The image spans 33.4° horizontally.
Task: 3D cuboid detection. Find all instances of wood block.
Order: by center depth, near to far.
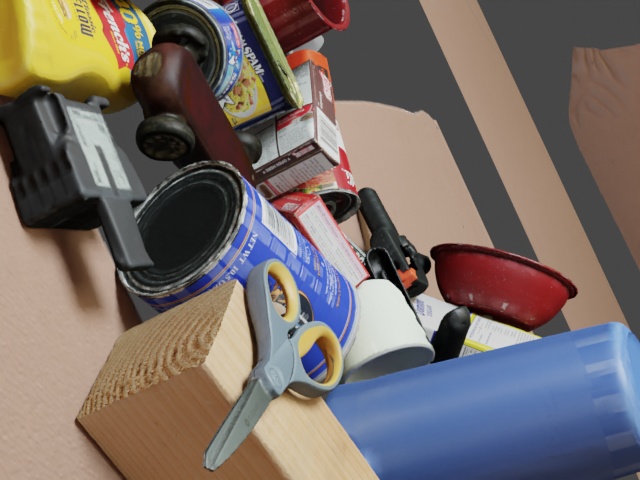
[{"bbox_3d":[-0.037,0.139,0.635,0.206,0.091,0.090,56,22,-20],"label":"wood block"}]

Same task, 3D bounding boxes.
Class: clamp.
[{"bbox_3d":[0.096,0.112,0.990,0.165,0.036,0.210,-134,-152,-53],"label":"clamp"},{"bbox_3d":[0.086,0.019,1.109,0.120,0.039,0.171,42,18,-22],"label":"clamp"}]

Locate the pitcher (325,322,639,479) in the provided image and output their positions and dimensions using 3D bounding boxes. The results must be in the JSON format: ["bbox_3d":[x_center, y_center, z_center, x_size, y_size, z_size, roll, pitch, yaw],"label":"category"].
[{"bbox_3d":[0.137,0.146,0.827,0.145,0.243,0.149,55,28,-31],"label":"pitcher"}]

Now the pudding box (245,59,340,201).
[{"bbox_3d":[-0.033,-0.093,0.919,0.039,0.090,0.113,46,28,-37],"label":"pudding box"}]

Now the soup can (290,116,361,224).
[{"bbox_3d":[-0.008,-0.069,0.981,0.068,0.069,0.102,32,38,-55],"label":"soup can"}]

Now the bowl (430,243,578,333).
[{"bbox_3d":[0.187,0.058,1.131,0.162,0.162,0.055,37,67,-51],"label":"bowl"}]

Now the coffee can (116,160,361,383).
[{"bbox_3d":[-0.051,0.028,0.712,0.140,0.103,0.103,45,28,-41],"label":"coffee can"}]

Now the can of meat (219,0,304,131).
[{"bbox_3d":[-0.072,-0.138,0.865,0.057,0.084,0.102,-84,150,-70],"label":"can of meat"}]

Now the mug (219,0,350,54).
[{"bbox_3d":[-0.035,-0.215,0.921,0.093,0.082,0.117,27,46,-53],"label":"mug"}]

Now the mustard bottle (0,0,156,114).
[{"bbox_3d":[-0.158,-0.133,0.708,0.191,0.058,0.096,2,65,-68],"label":"mustard bottle"}]

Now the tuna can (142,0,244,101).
[{"bbox_3d":[-0.103,-0.142,0.811,0.086,0.086,0.033,63,22,-3],"label":"tuna can"}]

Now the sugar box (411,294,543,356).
[{"bbox_3d":[0.161,0.110,1.064,0.093,0.176,0.048,-35,141,-69],"label":"sugar box"}]

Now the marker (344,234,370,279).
[{"bbox_3d":[0.027,0.010,1.044,0.121,0.020,0.020,44,28,-43],"label":"marker"}]

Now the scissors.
[{"bbox_3d":[-0.034,0.058,0.579,0.096,0.016,0.201,65,19,7],"label":"scissors"}]

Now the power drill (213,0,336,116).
[{"bbox_3d":[-0.061,-0.194,1.020,0.187,0.057,0.184,38,36,-44],"label":"power drill"}]

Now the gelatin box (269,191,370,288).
[{"bbox_3d":[-0.006,0.001,0.907,0.089,0.030,0.073,56,-18,-21],"label":"gelatin box"}]
